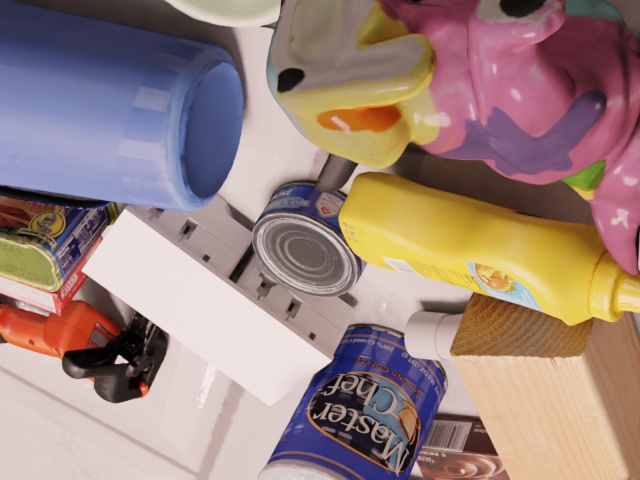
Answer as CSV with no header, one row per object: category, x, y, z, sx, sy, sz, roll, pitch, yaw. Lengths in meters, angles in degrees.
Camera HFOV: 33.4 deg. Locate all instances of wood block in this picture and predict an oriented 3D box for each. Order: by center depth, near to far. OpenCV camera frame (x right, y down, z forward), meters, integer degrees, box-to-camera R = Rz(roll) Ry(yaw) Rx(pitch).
wood block,0.173,0.117,0.732,0.091,0.090,0.206,-2,131,33

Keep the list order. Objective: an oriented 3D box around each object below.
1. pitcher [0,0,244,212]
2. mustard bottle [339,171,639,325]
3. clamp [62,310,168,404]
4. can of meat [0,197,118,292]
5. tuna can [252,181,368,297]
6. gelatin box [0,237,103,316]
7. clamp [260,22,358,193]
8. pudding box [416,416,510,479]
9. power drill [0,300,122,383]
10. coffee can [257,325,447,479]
pitcher,-0.177,-0.085,0.715,0.243,0.149,0.145,12,97,17
mustard bottle,0.111,0.009,0.642,0.192,0.058,0.096,17,169,34
clamp,-0.160,0.090,0.930,0.039,0.120,0.171,45,166,14
can of meat,-0.228,-0.013,0.852,0.102,0.083,0.057,15,140,20
tuna can,-0.005,0.001,0.764,0.086,0.033,0.086,18,140,16
gelatin box,-0.238,0.016,0.899,0.089,0.073,0.030,18,140,15
clamp,0.037,-0.103,0.621,0.210,0.036,0.164,-7,128,34
pudding box,0.140,0.188,0.870,0.114,0.039,0.090,2,134,31
power drill,-0.285,0.067,0.963,0.188,0.057,0.184,14,162,21
coffee can,0.027,0.150,0.820,0.103,0.140,0.103,18,140,16
